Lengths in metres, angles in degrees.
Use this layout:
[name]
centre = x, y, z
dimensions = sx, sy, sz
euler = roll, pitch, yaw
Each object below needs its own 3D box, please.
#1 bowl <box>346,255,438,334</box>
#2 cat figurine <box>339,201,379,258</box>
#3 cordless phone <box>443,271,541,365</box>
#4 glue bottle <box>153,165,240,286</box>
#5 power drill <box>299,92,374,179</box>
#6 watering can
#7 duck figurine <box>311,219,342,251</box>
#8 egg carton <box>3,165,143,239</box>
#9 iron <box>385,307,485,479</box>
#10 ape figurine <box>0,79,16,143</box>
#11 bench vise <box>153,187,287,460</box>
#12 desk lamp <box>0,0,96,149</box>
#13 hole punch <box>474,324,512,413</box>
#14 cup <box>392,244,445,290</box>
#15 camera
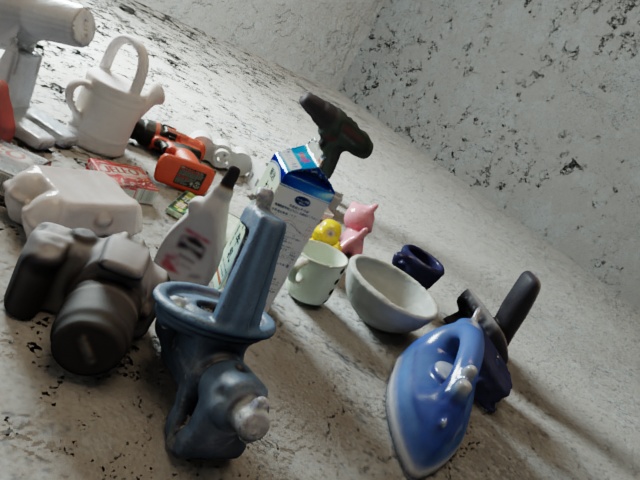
[bowl]
centre = 0.104, 0.100, 0.932
dimensions = 0.168, 0.074, 0.167
euler = 27, 20, -10
[cat figurine]
centre = 0.074, -0.023, 1.122
dimensions = 0.067, 0.117, 0.127
euler = 27, 20, -10
[cordless phone]
centre = 0.320, 0.120, 1.032
dimensions = 0.094, 0.185, 0.147
euler = 22, 21, -24
[glue bottle]
centre = -0.143, -0.018, 0.713
dimensions = 0.078, 0.173, 0.037
euler = 28, 20, -6
[power drill]
centre = 0.008, -0.219, 1.366
dimensions = 0.230, 0.208, 0.075
euler = 18, 23, -32
[watering can]
centre = -0.337, -0.246, 0.953
dimensions = 0.101, 0.194, 0.173
euler = 31, 19, 2
[duck figurine]
centre = 0.009, 0.004, 1.012
dimensions = 0.077, 0.086, 0.105
euler = 42, 22, 29
[egg carton]
centre = -0.294, -0.037, 0.695
dimensions = 0.107, 0.069, 0.151
euler = 40, 22, 25
[iron]
centre = 0.166, 0.180, 0.729
dimensions = 0.118, 0.141, 0.259
euler = 32, 20, 5
[ape figurine]
centre = -0.449, -0.179, 0.779
dimensions = 0.076, 0.092, 0.078
euler = 32, 19, 4
[bench vise]
centre = -0.069, 0.075, 0.525
dimensions = 0.122, 0.219, 0.206
euler = 6, 31, -50
[desk lamp]
centre = -0.435, -0.278, 0.857
dimensions = 0.203, 0.213, 0.118
euler = 32, 19, 4
[hole punch]
centre = 0.260, 0.197, 0.899
dimensions = 0.101, 0.091, 0.109
euler = 33, 20, 6
[cup]
centre = 0.163, 0.067, 1.067
dimensions = 0.118, 0.095, 0.091
euler = 14, 26, -40
[camera]
centre = -0.219, 0.051, 0.542
dimensions = 0.143, 0.100, 0.136
euler = 24, 21, -19
